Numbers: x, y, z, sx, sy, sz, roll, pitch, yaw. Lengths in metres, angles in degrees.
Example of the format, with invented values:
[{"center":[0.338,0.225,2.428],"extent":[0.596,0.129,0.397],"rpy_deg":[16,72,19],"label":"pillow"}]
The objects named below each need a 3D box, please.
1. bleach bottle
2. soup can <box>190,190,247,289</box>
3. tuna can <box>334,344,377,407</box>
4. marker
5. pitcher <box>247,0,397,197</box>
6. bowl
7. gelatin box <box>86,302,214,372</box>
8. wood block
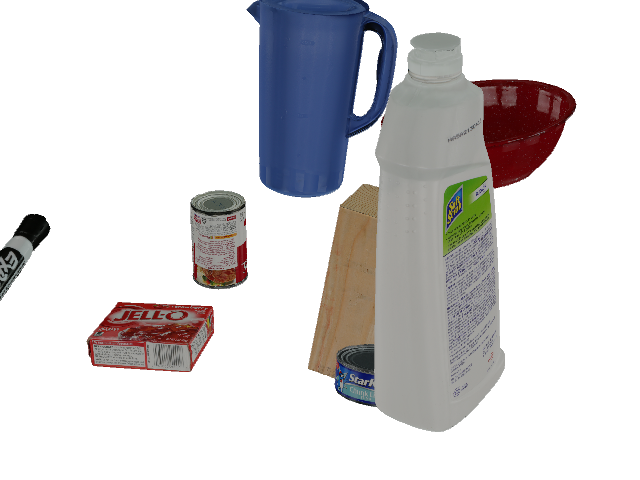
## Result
[{"center":[0.075,-0.007,0.664],"extent":[0.068,0.251,0.102],"rpy_deg":[16,35,30],"label":"bleach bottle"},{"center":[-0.123,-0.002,1.293],"extent":[0.068,0.102,0.068],"rpy_deg":[0,26,0],"label":"soup can"},{"center":[0.056,0.123,0.970],"extent":[0.086,0.034,0.086],"rpy_deg":[4,11,-1],"label":"tuna can"},{"center":[-0.199,0.022,0.660],"extent":[0.020,0.020,0.121],"rpy_deg":[0,37,16],"label":"marker"},{"center":[-0.006,-0.180,1.317],"extent":[0.144,0.243,0.149],"rpy_deg":[-10,29,-28],"label":"pitcher"},{"center":[0.135,-0.085,0.901],"extent":[0.162,0.055,0.162],"rpy_deg":[-8,25,4],"label":"bowl"},{"center":[-0.142,0.080,0.901],"extent":[0.089,0.030,0.073],"rpy_deg":[2,21,10],"label":"gelatin box"},{"center":[0.058,0.054,1.210],"extent":[0.090,0.206,0.090],"rpy_deg":[18,24,15],"label":"wood block"}]
